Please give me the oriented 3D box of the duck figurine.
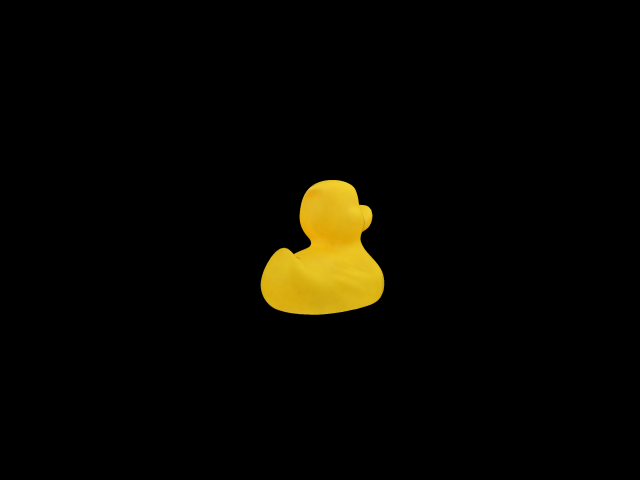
[{"bbox_3d":[0.004,0.001,0.400,0.077,0.086,0.105,7,11,39],"label":"duck figurine"}]
